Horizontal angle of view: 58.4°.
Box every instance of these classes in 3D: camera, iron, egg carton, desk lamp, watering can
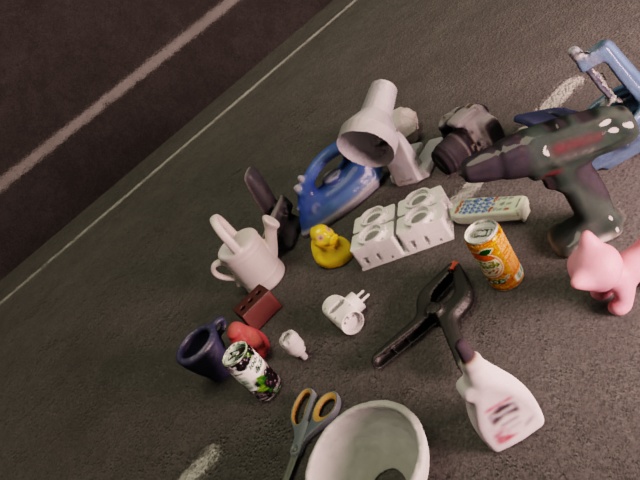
[{"bbox_3d":[0.281,-0.208,1.163,0.137,0.101,0.142,-40,29,-6],"label":"camera"},{"bbox_3d":[0.023,-0.137,1.299,0.258,0.142,0.118,-42,30,-9],"label":"iron"},{"bbox_3d":[0.168,-0.259,1.391,0.150,0.070,0.107,-22,32,24],"label":"egg carton"},{"bbox_3d":[0.146,-0.214,1.202,0.117,0.214,0.203,-6,41,42],"label":"desk lamp"},{"bbox_3d":[-0.162,0.014,1.225,0.173,0.194,0.100,-45,30,-14],"label":"watering can"}]

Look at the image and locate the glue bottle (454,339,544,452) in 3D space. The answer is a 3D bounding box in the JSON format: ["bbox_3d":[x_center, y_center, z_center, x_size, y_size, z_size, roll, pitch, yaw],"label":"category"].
[{"bbox_3d":[0.189,0.168,0.644,0.078,0.173,0.037,-36,29,2],"label":"glue bottle"}]

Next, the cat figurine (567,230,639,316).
[{"bbox_3d":[0.365,0.029,0.713,0.128,0.118,0.067,-34,29,5],"label":"cat figurine"}]

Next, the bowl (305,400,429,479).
[{"bbox_3d":[0.069,0.288,0.705,0.167,0.075,0.167,-27,31,18],"label":"bowl"}]

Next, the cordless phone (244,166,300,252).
[{"bbox_3d":[-0.131,-0.066,1.317,0.094,0.185,0.147,-21,33,26],"label":"cordless phone"}]

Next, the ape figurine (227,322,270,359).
[{"bbox_3d":[-0.138,0.187,1.055,0.077,0.092,0.076,-9,39,40],"label":"ape figurine"}]

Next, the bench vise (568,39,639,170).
[{"bbox_3d":[0.470,-0.224,0.859,0.207,0.220,0.121,-28,30,15],"label":"bench vise"}]

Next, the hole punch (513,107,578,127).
[{"bbox_3d":[0.416,-0.203,1.021,0.101,0.091,0.108,-36,29,2],"label":"hole punch"}]

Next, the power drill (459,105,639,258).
[{"bbox_3d":[0.337,-0.079,0.806,0.229,0.209,0.075,-29,30,14],"label":"power drill"}]

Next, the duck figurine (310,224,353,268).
[{"bbox_3d":[0.011,0.004,1.165,0.078,0.086,0.104,-49,31,-21],"label":"duck figurine"}]

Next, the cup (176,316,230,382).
[{"bbox_3d":[-0.201,0.212,1.084,0.091,0.095,0.118,2,47,49],"label":"cup"}]
